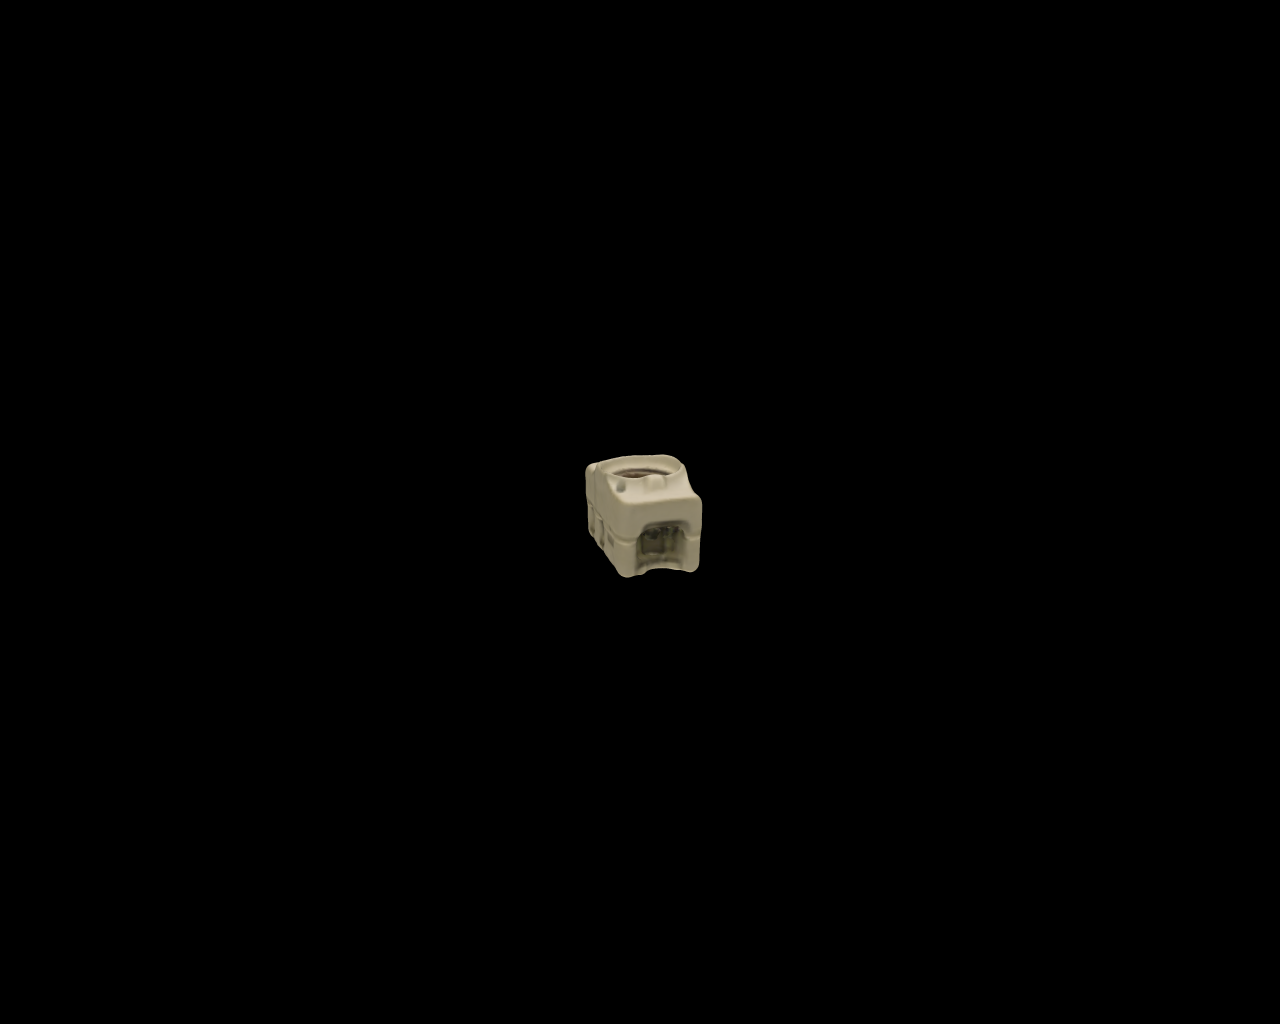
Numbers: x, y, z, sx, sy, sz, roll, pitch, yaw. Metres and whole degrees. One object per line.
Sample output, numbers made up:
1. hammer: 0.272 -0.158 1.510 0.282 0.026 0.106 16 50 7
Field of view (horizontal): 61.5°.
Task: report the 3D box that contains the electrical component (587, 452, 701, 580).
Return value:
1. electrical component: 0.001 -0.003 0.650 0.050 0.055 0.089 -5 19 -15
